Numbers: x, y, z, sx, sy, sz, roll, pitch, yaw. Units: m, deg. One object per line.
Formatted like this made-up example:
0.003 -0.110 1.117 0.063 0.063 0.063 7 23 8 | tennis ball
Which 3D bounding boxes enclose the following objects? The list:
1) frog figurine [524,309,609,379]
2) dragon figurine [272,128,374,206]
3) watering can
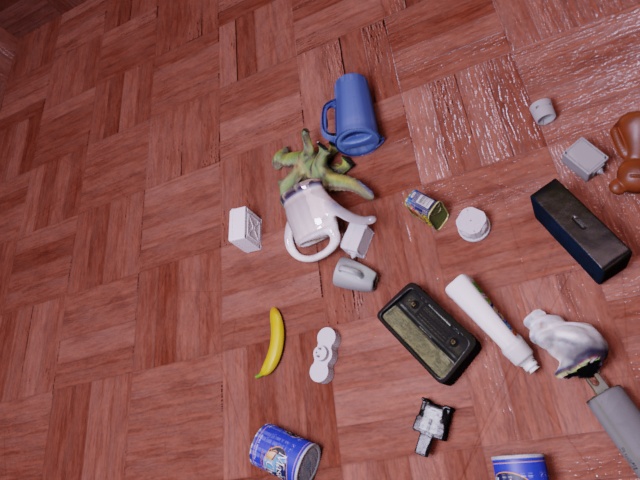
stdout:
0.515 0.201 1.083 0.138 0.119 0.163 -8 49 -13 | frog figurine
-0.024 -0.178 1.558 0.240 0.121 0.418 -50 52 19 | dragon figurine
0.004 -0.071 1.416 0.343 0.104 0.226 -30 74 42 | watering can
